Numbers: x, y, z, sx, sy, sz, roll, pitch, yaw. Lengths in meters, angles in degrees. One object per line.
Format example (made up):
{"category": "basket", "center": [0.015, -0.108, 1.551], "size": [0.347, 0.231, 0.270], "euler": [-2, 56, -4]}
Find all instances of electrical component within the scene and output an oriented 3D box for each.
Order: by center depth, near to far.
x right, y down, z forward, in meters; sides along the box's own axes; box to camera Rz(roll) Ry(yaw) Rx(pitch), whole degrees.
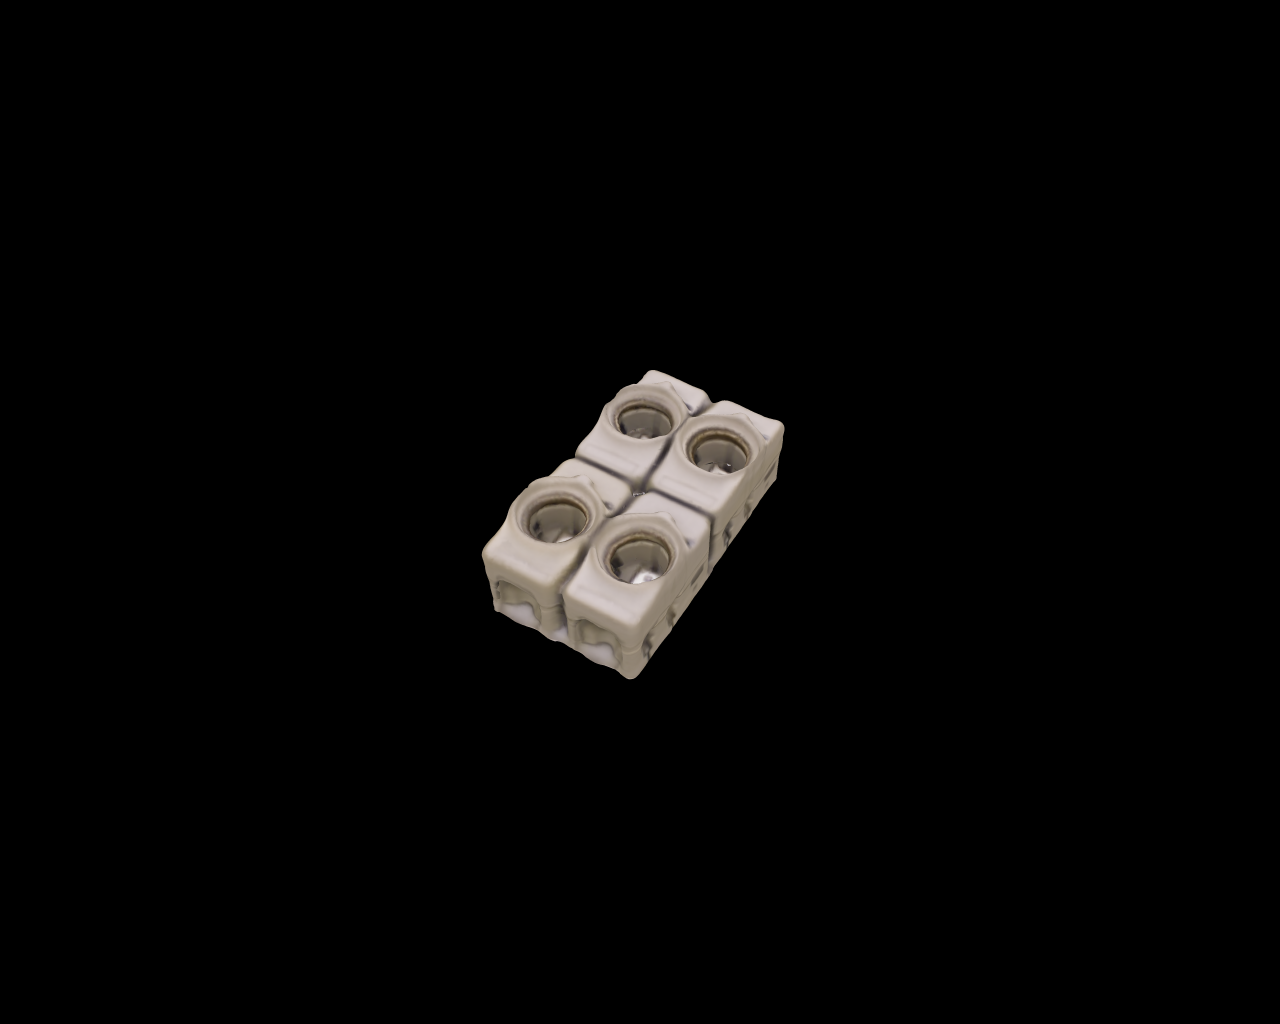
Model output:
{"category": "electrical component", "center": [0.001, -0.003, 0.650], "size": [0.105, 0.186, 0.060], "euler": [25, -36, 20]}
